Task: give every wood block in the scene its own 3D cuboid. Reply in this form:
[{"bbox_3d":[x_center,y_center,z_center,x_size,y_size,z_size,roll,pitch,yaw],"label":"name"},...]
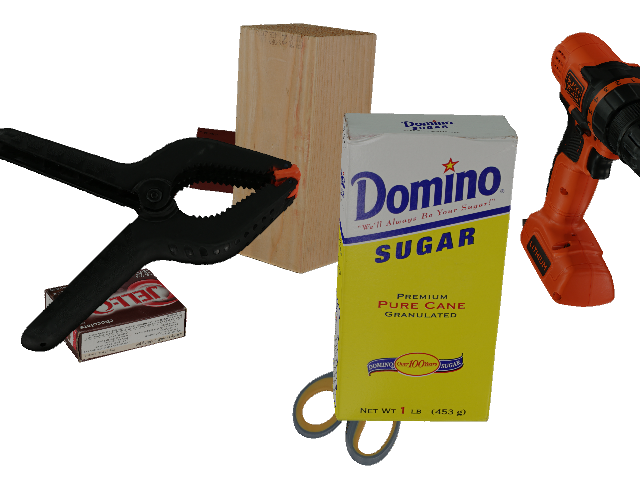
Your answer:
[{"bbox_3d":[-0.017,-0.087,0.965,0.090,0.206,0.090,16,21,36],"label":"wood block"}]

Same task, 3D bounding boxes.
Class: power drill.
[{"bbox_3d":[0.213,-0.044,0.818,0.057,0.188,0.184,1,34,-9],"label":"power drill"}]

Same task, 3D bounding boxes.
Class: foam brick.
[{"bbox_3d":[-0.101,-0.087,1.170,0.078,0.051,0.053,7,30,-5],"label":"foam brick"}]

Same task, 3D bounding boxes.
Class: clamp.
[{"bbox_3d":[-0.114,-0.012,0.713,0.209,0.164,0.036,-6,-26,-10],"label":"clamp"}]

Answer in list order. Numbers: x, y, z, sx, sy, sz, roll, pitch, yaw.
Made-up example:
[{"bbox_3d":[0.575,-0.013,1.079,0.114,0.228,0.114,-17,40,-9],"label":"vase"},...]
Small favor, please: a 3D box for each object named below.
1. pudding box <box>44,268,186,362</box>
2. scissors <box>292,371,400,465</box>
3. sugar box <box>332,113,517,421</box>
[{"bbox_3d":[-0.198,0.071,1.034,0.113,0.039,0.090,-14,31,-30],"label":"pudding box"},{"bbox_3d":[0.032,0.094,0.891,0.096,0.201,0.016,2,-39,7],"label":"scissors"},{"bbox_3d":[0.056,0.018,0.606,0.093,0.176,0.048,0,25,-2],"label":"sugar box"}]
